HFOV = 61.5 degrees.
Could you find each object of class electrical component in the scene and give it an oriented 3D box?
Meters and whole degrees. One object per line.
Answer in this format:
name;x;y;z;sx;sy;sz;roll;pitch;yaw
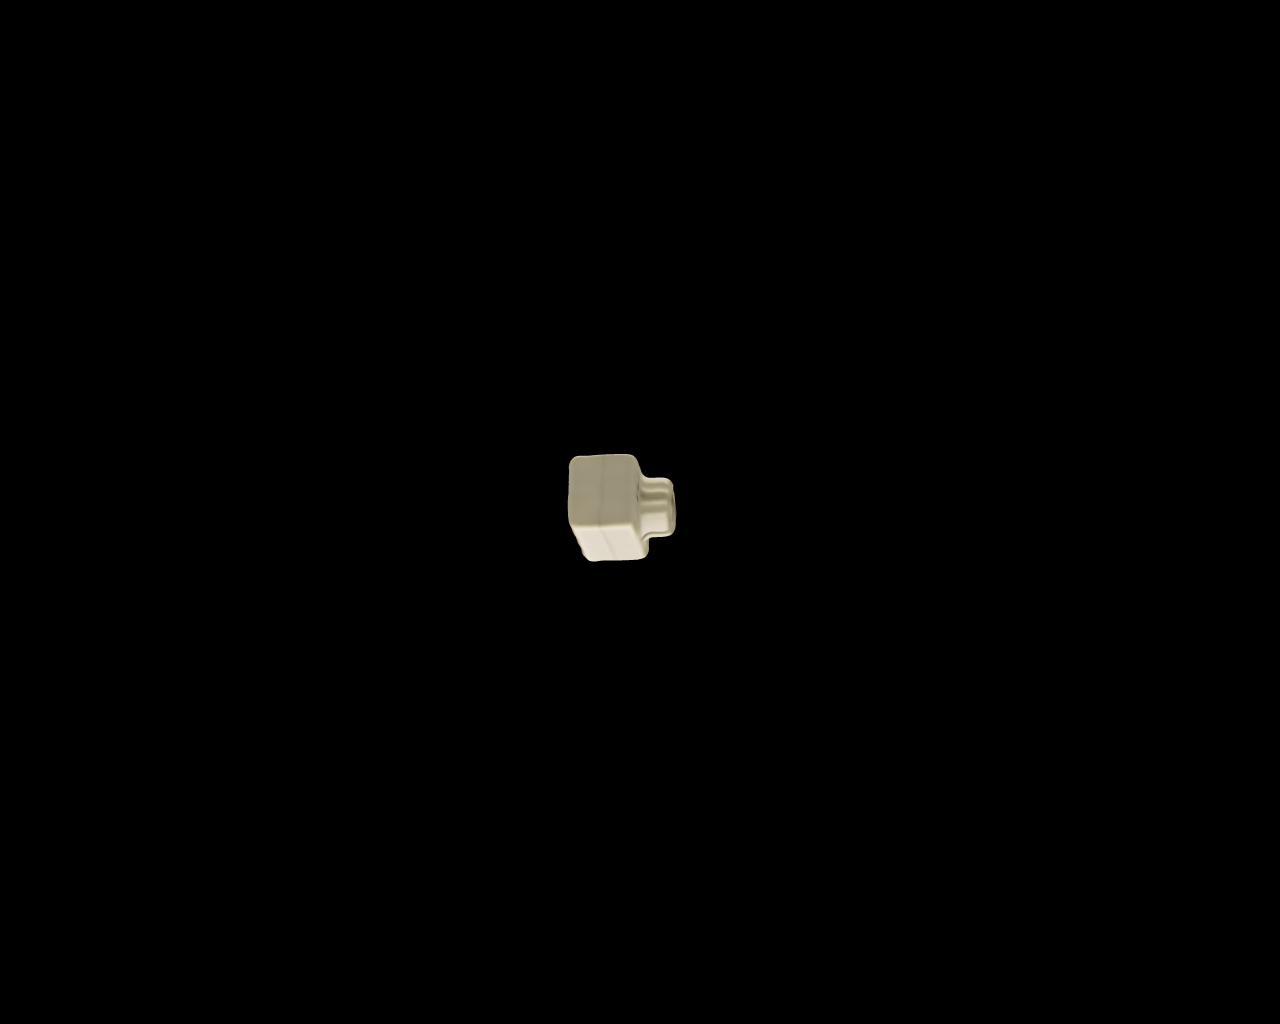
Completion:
electrical component;0.001;-0.003;0.650;0.077;0.047;0.065;-3;-22;7
